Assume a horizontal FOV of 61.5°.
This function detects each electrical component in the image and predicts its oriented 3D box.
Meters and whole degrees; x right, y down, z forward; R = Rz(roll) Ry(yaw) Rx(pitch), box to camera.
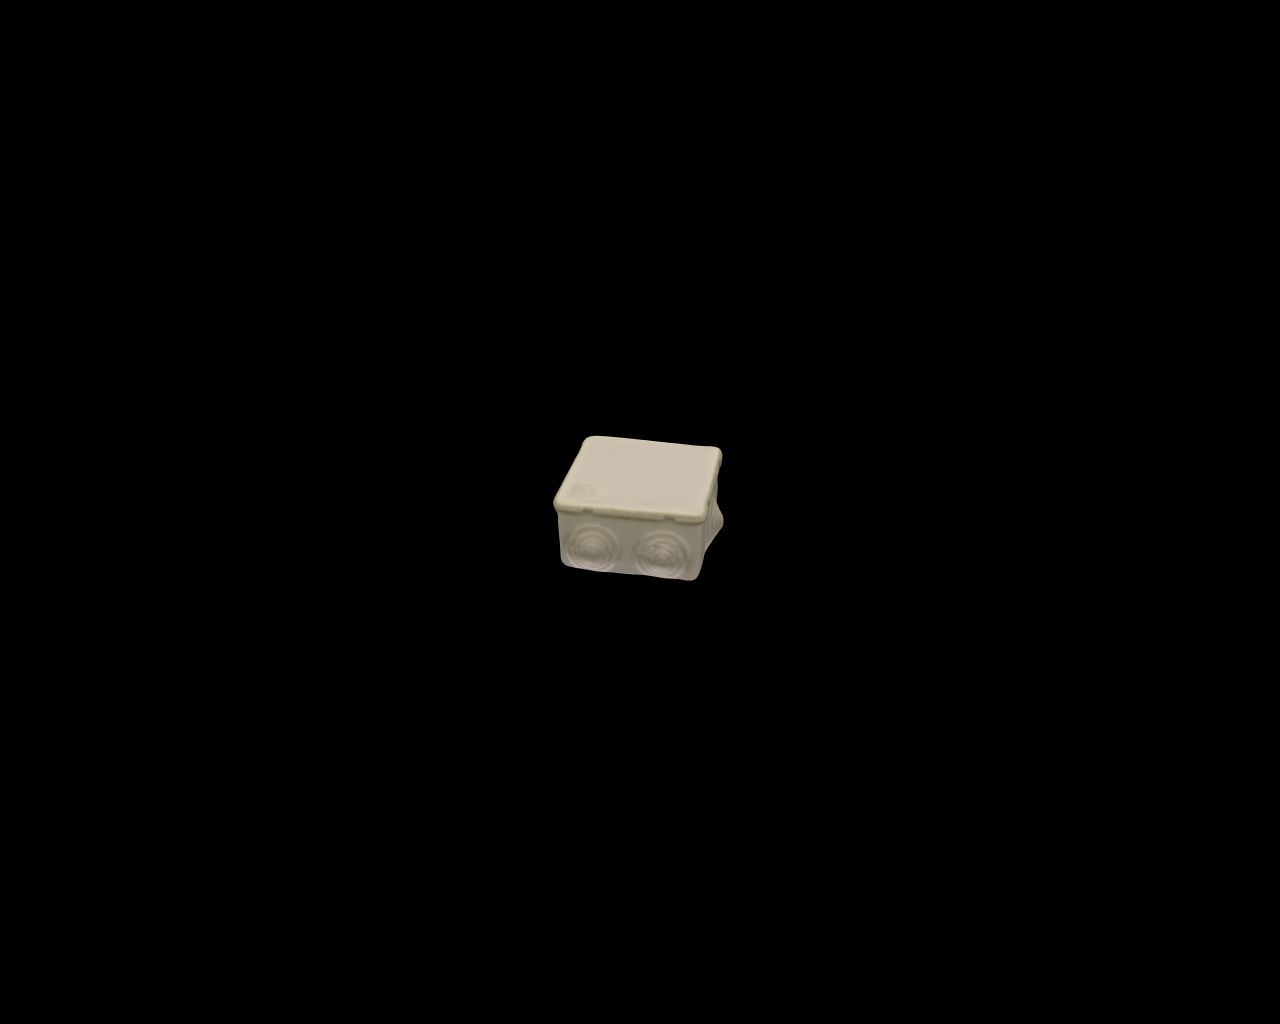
[{"bbox_3d":[0.001,-0.003,0.650,0.100,0.048,0.100,6,32,9],"label":"electrical component"}]
